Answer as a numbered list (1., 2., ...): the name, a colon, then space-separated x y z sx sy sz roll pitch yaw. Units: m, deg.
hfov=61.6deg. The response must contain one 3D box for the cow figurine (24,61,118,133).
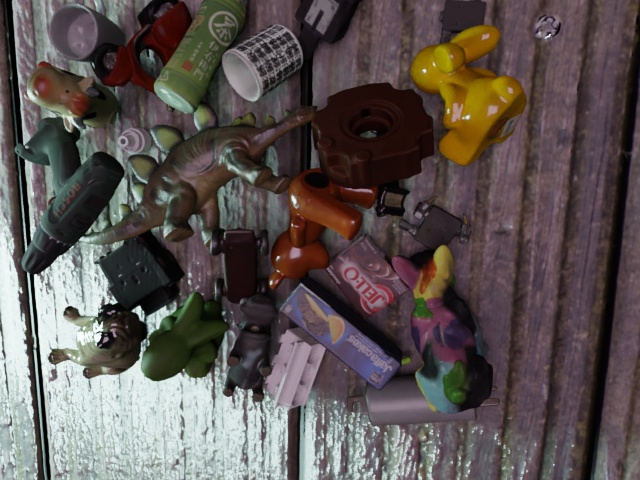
1. cow figurine: -0.375 -0.214 0.823 0.127 0.195 0.085 26 95 4

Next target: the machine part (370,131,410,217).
1. machine part: 0.105 -0.104 0.820 0.039 0.084 0.138 -2 92 42

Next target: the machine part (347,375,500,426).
1. machine part: 0.163 0.256 0.871 0.243 0.079 0.079 -8 99 13

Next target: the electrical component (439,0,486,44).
1. electrical component: 0.206 -0.323 0.780 0.063 0.021 0.094 9 103 10

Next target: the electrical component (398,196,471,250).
1. electrical component: 0.182 -0.022 0.830 0.102 0.045 0.078 36 103 2

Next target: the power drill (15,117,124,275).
1. power drill: -0.429 -0.085 0.871 0.232 0.086 0.207 -40 56 15

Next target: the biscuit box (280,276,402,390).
1. biscuit box: 0.036 0.144 0.843 0.203 0.063 0.059 38 101 2

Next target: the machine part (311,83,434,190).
1. machine part: 0.073 -0.151 0.754 0.179 0.179 0.056 1 142 11

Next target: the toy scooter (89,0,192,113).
1. toy scooter: -0.247 -0.279 0.830 0.135 0.075 0.184 46 72 -21

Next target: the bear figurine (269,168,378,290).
1. bear figurine: -0.005 -0.004 0.801 0.132 0.120 0.195 21 129 11

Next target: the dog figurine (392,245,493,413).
1. dog figurine: 0.176 0.118 0.796 0.109 0.191 0.219 -15 113 19

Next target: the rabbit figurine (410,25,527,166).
1. rabbit figurine: 0.189 -0.211 0.744 0.122 0.162 0.173 -34 64 -11

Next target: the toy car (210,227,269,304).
1. toy car: -0.125 0.039 0.848 0.089 0.053 0.202 1 143 -5

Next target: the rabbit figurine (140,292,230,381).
1. rabbit figurine: -0.217 0.170 0.878 0.121 0.170 0.159 45 106 -1

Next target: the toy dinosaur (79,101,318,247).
1. toy dinosaur: -0.208 -0.087 0.839 0.471 0.105 0.199 -32 64 9

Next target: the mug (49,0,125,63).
1. mug: -0.357 -0.328 0.843 0.081 0.107 0.109 0 97 10

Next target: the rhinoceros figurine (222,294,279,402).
1. rhinoceros figurine: -0.111 0.179 0.890 0.073 0.112 0.190 12 120 -4

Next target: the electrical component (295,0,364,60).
1. electrical component: 0.006 -0.328 0.800 0.075 0.048 0.119 37 135 5

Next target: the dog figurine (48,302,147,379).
1. dog figurine: -0.327 0.171 0.891 0.191 0.172 0.121 -8 72 35

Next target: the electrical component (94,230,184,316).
1. electrical component: -0.308 0.060 0.933 0.115 0.058 0.134 -33 92 17
